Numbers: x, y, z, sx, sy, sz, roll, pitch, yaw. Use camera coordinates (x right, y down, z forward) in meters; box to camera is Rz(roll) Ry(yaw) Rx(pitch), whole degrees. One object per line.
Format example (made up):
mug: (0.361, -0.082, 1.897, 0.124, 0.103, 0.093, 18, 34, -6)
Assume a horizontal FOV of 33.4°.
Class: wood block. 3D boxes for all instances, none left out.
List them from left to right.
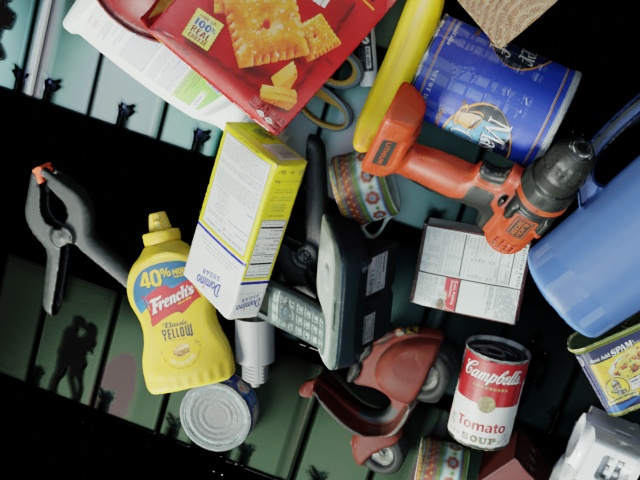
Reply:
wood block: (0.167, -0.237, 0.936, 0.090, 0.206, 0.091, -41, 93, 18)

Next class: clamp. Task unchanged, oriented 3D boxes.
clamp: (-0.286, 0.002, 1.186, 0.120, 0.039, 0.171, -27, 95, 11)
clamp: (-0.007, 0.001, 1.120, 0.165, 0.036, 0.210, -39, 95, 28)

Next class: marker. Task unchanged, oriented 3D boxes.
marker: (0.046, -0.215, 1.067, 0.020, 0.020, 0.121, -1, 104, 13)

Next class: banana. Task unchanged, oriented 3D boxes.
banana: (0.079, -0.181, 1.044, 0.037, 0.069, 0.198, 29, 113, 20)

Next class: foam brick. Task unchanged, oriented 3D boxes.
foam brick: (0.203, 0.244, 1.118, 0.051, 0.078, 0.053, -38, 93, 20)

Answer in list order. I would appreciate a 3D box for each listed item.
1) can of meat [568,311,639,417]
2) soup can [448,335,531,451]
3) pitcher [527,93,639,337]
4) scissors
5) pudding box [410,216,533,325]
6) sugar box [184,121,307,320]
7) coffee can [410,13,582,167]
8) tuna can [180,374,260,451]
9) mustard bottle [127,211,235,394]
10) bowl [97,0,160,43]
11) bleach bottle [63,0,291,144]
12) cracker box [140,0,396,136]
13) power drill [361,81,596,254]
can of meat: (0.315, 0.119, 1.073, 0.102, 0.057, 0.084, -27, 99, 18)
soup can: (0.175, 0.158, 1.108, 0.068, 0.068, 0.102, 13, 107, 9)
pitcher: (0.312, -0.026, 1.004, 0.243, 0.149, 0.144, -40, 136, 21)
scissors: (-0.038, -0.192, 1.086, 0.202, 0.016, 0.096, 41, 123, 1)
pudding box: (0.155, 0.031, 1.096, 0.113, 0.039, 0.090, 11, 103, 7)
sugar box: (-0.077, -0.019, 1.064, 0.093, 0.048, 0.176, 41, 124, 40)
coffee can: (0.162, -0.140, 1.017, 0.140, 0.102, 0.103, 25, 108, 5)
tuna can: (-0.113, 0.193, 1.198, 0.086, 0.033, 0.086, 3, 104, 12)
mustard bottle: (-0.156, 0.064, 1.152, 0.096, 0.058, 0.191, -12, 89, 4)
bowl: (-0.144, -0.275, 1.031, 0.162, 0.055, 0.162, 3, 79, -15)
bleach bottle: (-0.137, -0.175, 1.095, 0.251, 0.068, 0.103, 42, 122, -5)
cracker box: (-0.035, -0.228, 0.992, 0.164, 0.072, 0.214, 39, 97, -26)
power drill: (0.141, -0.070, 0.980, 0.187, 0.057, 0.185, 29, 150, 1)
